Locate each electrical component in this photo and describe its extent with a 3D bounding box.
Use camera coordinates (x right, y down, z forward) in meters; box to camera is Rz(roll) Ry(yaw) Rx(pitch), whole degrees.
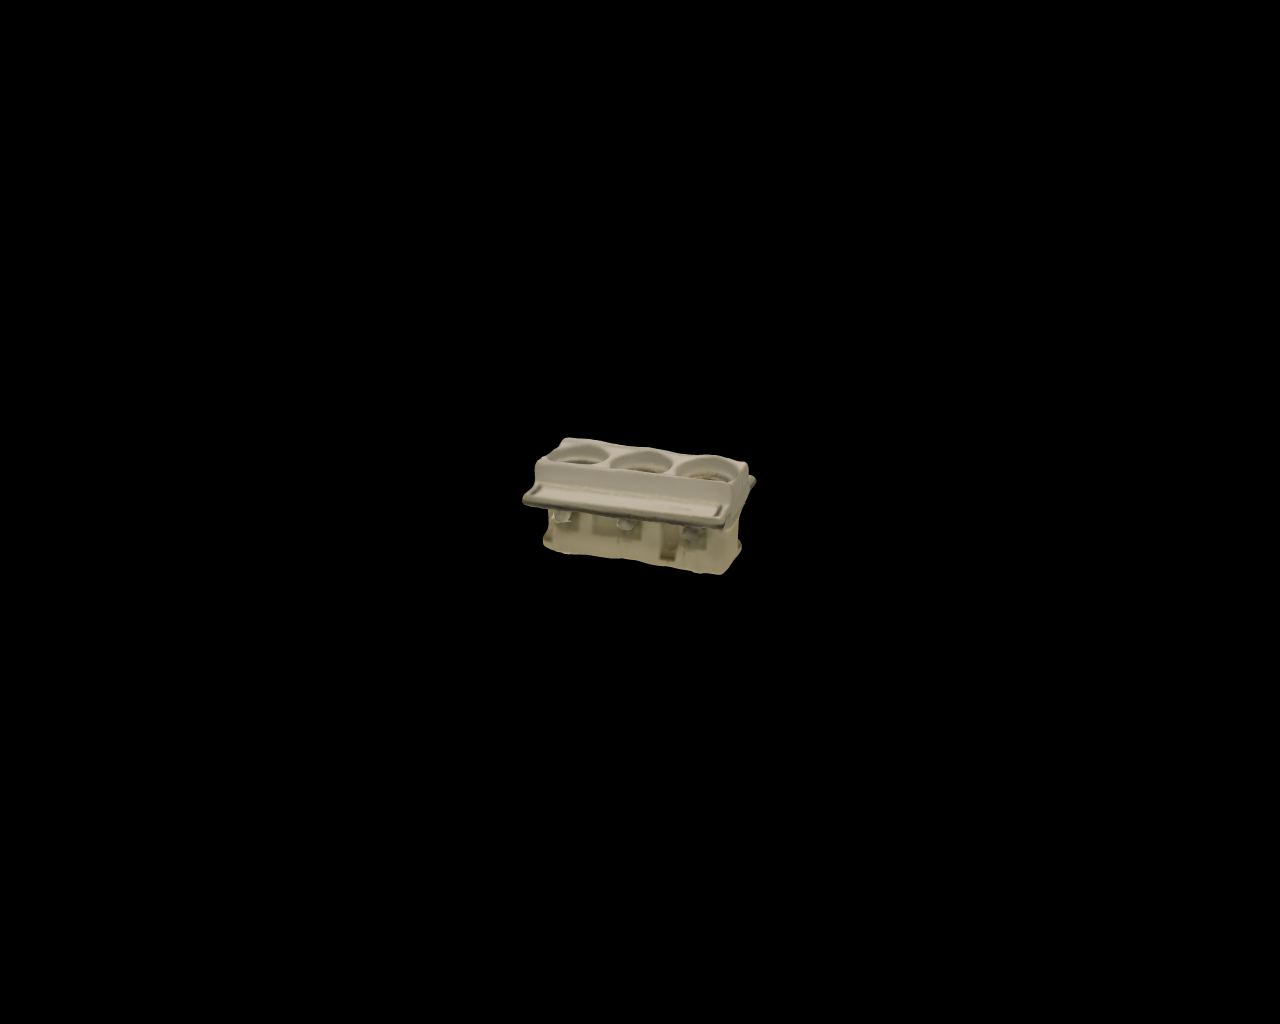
[{"bbox_3d":[0.001,-0.003,0.650,0.121,0.063,0.079,8,24,18],"label":"electrical component"}]
